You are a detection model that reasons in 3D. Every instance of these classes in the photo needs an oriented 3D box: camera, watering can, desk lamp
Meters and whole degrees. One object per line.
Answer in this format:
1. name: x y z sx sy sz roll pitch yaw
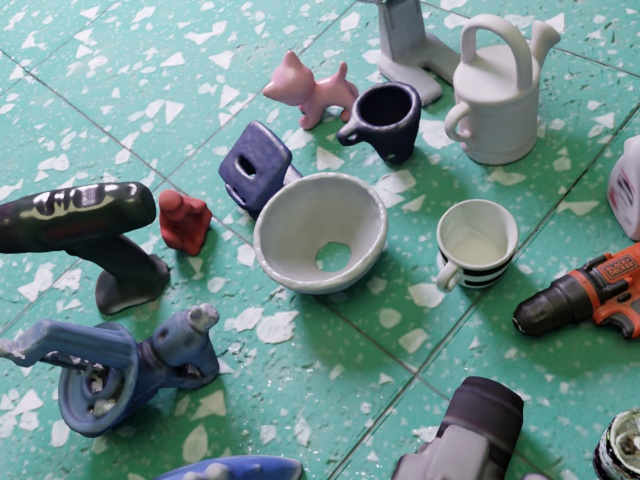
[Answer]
1. camera: 0.152 0.201 0.522 0.142 0.101 0.137 18 66 26
2. watering can: 0.216 -0.194 0.692 0.100 0.194 0.173 19 66 27
3. desk lamp: 0.114 -0.335 0.801 0.118 0.214 0.202 -35 55 -5

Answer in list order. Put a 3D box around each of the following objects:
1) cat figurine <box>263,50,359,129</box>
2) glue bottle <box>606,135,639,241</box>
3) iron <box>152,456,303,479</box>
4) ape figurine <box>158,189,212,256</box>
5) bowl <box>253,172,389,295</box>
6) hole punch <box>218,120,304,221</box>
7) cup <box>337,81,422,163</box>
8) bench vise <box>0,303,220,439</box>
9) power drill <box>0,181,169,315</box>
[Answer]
1. cat figurine: -0.014 -0.224 0.830 0.127 0.118 0.067 -12 56 11
2. glue bottle: 0.336 -0.072 0.591 0.037 0.173 0.078 -20 55 5
3. iron: -0.150 0.265 0.553 0.258 0.142 0.118 -29 55 -1
4. ape figurine: -0.192 -0.034 0.783 0.078 0.092 0.076 -35 55 -5
5. bowl: 0.007 0.003 0.709 0.167 0.075 0.167 -8 57 13
6. hole punch: -0.085 -0.093 0.787 0.101 0.091 0.108 -38 56 -8
7. cup: 0.083 -0.141 0.761 0.118 0.095 0.091 -31 55 -3
8. bench vise: -0.223 0.115 0.622 0.121 0.220 0.207 36 75 32
9. power drill: -0.295 0.012 0.716 0.229 0.209 0.075 -20 55 5
